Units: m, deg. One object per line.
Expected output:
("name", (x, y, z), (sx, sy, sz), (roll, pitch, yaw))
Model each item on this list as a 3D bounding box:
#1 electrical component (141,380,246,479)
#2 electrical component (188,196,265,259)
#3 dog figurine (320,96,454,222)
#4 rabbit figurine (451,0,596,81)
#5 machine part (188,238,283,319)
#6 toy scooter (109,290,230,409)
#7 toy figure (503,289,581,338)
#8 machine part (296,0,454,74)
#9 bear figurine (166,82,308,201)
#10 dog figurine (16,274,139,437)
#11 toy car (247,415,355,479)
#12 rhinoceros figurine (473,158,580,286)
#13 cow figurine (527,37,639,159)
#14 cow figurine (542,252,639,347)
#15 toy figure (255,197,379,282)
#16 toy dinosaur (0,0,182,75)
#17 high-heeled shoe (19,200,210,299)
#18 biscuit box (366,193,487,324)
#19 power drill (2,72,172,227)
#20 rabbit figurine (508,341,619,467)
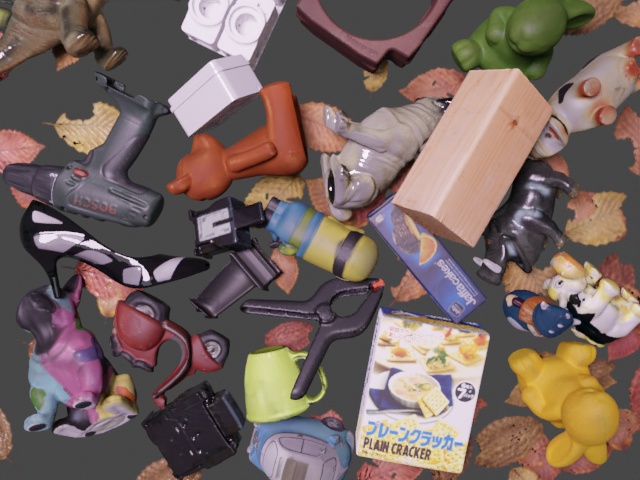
("electrical component", (-0.184, 0.286, 0.820), (0.134, 0.058, 0.115), (-31, 96, 5))
("electrical component", (-0.126, -0.023, 0.769), (0.119, 0.047, 0.075), (-19, 73, 17))
("dog figurine", (0.105, -0.114, 0.757), (0.191, 0.121, 0.172), (-2, 120, -13))
("rabbit figurine", (0.275, -0.262, 0.697), (0.159, 0.170, 0.121), (-39, 94, 5))
("machine part", (-0.129, 0.066, 0.807), (0.139, 0.039, 0.084), (-38, 99, 3))
("toy scooter", (-0.238, 0.167, 0.795), (0.184, 0.075, 0.135), (32, 83, -5))
("toy figure", (0.300, 0.103, 0.741), (0.064, 0.154, 0.057), (2, 93, 0))
("machine part", (0.077, -0.351, 0.737), (0.201, 0.087, 0.201), (34, 96, -4))
("bear figurine", (-0.118, -0.129, 0.751), (0.196, 0.120, 0.131), (-10, 92, 8))
("dog figurine", (-0.363, 0.164, 0.796), (0.108, 0.191, 0.219), (-26, 60, 7))
("toy car", (-0.028, 0.321, 0.798), (0.162, 0.103, 0.109), (17, 95, -2))
("rhinoceros figurine", (0.288, -0.022, 0.770), (0.112, 0.073, 0.190), (22, 95, -2))
("cow figurine", (0.349, -0.184, 0.739), (0.195, 0.127, 0.085), (-40, 99, -10))
("cow figurine", (0.377, 0.086, 0.771), (0.167, 0.068, 0.098), (31, 114, -15))
("toy figure", (-0.003, 0.001, 0.771), (0.180, 0.089, 0.082), (29, 102, -4))
("toy dinosaur", (-0.350, -0.329, 0.738), (0.471, 0.105, 0.198), (-43, 84, -7))
("high-heeled shoe", (-0.293, 0.001, 0.776), (0.249, 0.086, 0.145), (-8, 90, -16))
("biscuit box", (0.154, 0.025, 0.784), (0.063, 0.059, 0.202), (-40, 94, 5))
("power drill", (-0.321, -0.130, 0.772), (0.232, 0.086, 0.207), (24, 92, -2))
("rabbit figurine", (0.346, 0.232, 0.745), (0.122, 0.173, 0.162), (-2, 91, -2))
